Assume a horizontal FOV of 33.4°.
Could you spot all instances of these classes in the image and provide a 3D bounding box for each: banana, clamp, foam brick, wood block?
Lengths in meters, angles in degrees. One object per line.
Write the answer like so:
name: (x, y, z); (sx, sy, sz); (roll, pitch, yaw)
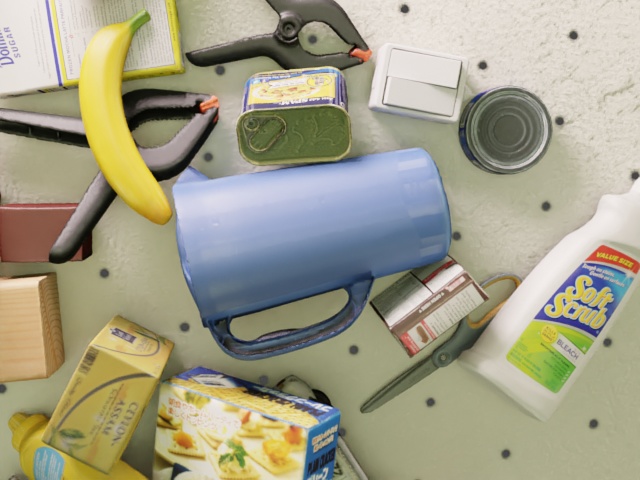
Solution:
banana: (-0.175, -0.107, 0.937); (0.069, 0.037, 0.198); (-8, 83, 8)
clamp: (-0.194, -0.091, 0.981); (0.209, 0.036, 0.164); (-31, 74, -18)
clamp: (-0.039, -0.191, 0.999); (0.171, 0.039, 0.120); (27, 107, -7)
foam brick: (-0.255, -0.007, 0.996); (0.078, 0.051, 0.053); (0, 96, -3)
wood block: (-0.349, 0.087, 0.979); (0.206, 0.090, 0.091); (-5, 94, -3)

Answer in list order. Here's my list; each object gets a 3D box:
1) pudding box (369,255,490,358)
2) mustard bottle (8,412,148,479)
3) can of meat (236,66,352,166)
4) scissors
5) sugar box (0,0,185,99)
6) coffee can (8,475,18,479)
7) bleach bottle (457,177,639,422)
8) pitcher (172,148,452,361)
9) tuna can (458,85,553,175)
pudding box: (0.098, 0.056, 0.990); (0.090, 0.113, 0.039); (-38, 100, 1)
mustard bottle: (-0.221, 0.218, 0.984); (0.192, 0.058, 0.096); (31, 134, 26)
can of meat: (-0.023, -0.115, 0.972); (0.102, 0.084, 0.057); (-4, 125, 3)
scissors: (0.139, 0.121, 1.046); (0.096, 0.016, 0.202); (40, 92, -6)
sugar box: (-0.218, -0.188, 0.985); (0.176, 0.048, 0.093); (-8, 93, 0)
coffee can: (-0.268, 0.304, 0.996); (0.140, 0.103, 0.103); (42, 91, -6)
bleach bottle: (0.242, 0.044, 1.013); (0.102, 0.068, 0.251); (37, 83, -13)
pitcher: (-0.006, 0.001, 0.972); (0.242, 0.145, 0.149); (-12, 118, -5)
tuna can: (0.177, -0.105, 1.020); (0.086, 0.034, 0.086); (0, 95, -2)
